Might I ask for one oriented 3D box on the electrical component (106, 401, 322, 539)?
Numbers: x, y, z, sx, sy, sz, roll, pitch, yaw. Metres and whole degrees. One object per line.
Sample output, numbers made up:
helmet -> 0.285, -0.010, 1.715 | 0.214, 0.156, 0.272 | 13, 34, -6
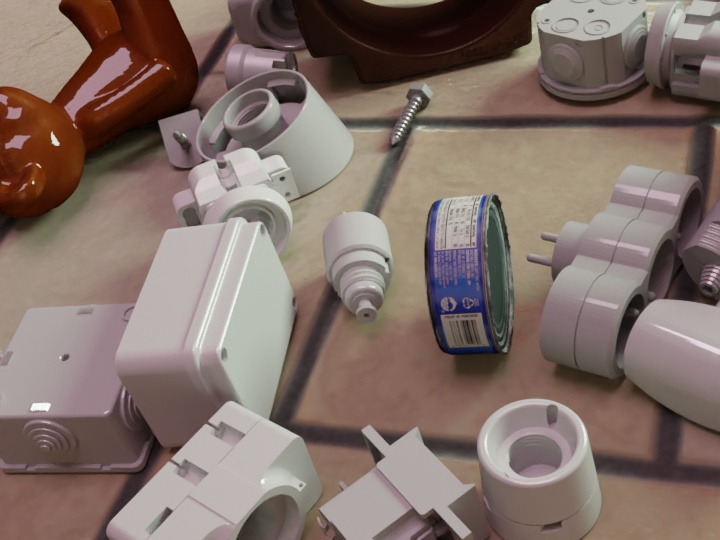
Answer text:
electrical component -> -0.065, 0.117, 0.517 | 0.056, 0.050, 0.089 | 21, 53, 35

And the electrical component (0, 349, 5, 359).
electrical component -> -0.242, 0.064, 0.641 | 0.078, 0.040, 0.040 | -22, 41, -6

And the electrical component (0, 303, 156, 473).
electrical component -> -0.158, 0.064, 0.607 | 0.100, 0.048, 0.099 | -3, 43, 15

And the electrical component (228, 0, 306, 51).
electrical component -> -0.057, -0.219, 0.880 | 0.095, 0.053, 0.059 | -6, 42, 12

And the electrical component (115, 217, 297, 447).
electrical component -> -0.080, 0.034, 0.593 | 0.057, 0.078, 0.113 | -6, 42, 16

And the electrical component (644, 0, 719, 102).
electrical component -> 0.222, -0.145, 0.706 | 0.057, 0.058, 0.078 | 14, 50, 27

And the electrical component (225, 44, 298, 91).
electrical component -> -0.075, -0.151, 0.825 | 0.046, 0.040, 0.040 | 7, 46, 16

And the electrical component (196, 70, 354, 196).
electrical component -> -0.062, -0.091, 0.754 | 0.099, 0.064, 0.099 | -18, 43, 18

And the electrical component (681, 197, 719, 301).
electrical component -> 0.204, -0.015, 0.579 | 0.043, 0.043, 0.081 | 19, 52, 34

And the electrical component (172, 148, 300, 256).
electrical component -> -0.075, -0.037, 0.685 | 0.078, 0.058, 0.057 | -22, 38, -6

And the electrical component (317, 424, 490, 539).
electrical component -> 0.019, 0.116, 0.498 | 0.064, 0.042, 0.081 | -35, 44, -15

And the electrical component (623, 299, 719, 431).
electrical component -> 0.184, 0.037, 0.529 | 0.077, 0.043, 0.079 | 24, 55, 37

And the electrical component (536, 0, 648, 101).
electrical component -> 0.161, -0.157, 0.743 | 0.080, 0.051, 0.080 | -9, 42, 9

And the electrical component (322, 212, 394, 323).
electrical component -> 0.000, 0.000, 0.632 | 0.040, 0.040, 0.078 | -13, 41, 4

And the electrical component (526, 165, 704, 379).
electrical component -> 0.129, -0.006, 0.587 | 0.074, 0.052, 0.138 | 15, 50, 31

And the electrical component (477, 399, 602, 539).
electrical component -> 0.082, 0.093, 0.497 | 0.055, 0.047, 0.055 | -9, 42, 8
